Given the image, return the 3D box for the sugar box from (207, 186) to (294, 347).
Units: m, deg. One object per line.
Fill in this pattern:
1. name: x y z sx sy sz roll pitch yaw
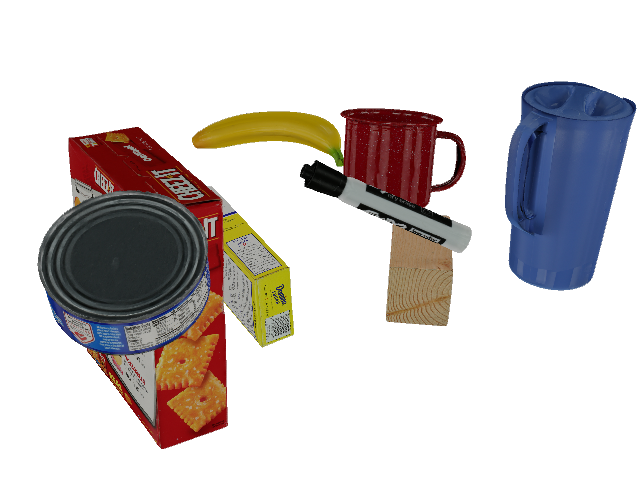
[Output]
1. sugar box: -0.089 0.024 1.122 0.048 0.093 0.176 -19 41 -22

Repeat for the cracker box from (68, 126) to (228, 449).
1. cracker box: -0.140 0.035 0.876 0.072 0.214 0.164 -15 33 -28

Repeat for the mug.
1. mug: 0.074 -0.073 0.975 0.117 0.081 0.093 2 14 -4

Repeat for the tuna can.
1. tuna can: -0.100 0.016 0.552 0.086 0.086 0.034 0 -40 0

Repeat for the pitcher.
1. pitcher: 0.291 -0.062 1.308 0.149 0.243 0.145 4 27 2

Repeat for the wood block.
1. wood block: 0.148 0.039 1.595 0.091 0.090 0.206 4 24 4

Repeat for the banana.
1. banana: -0.057 -0.131 1.299 0.198 0.037 0.069 7 39 18

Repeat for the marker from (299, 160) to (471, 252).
1. marker: 0.042 -0.022 0.695 0.121 0.020 0.020 23 -6 -15
